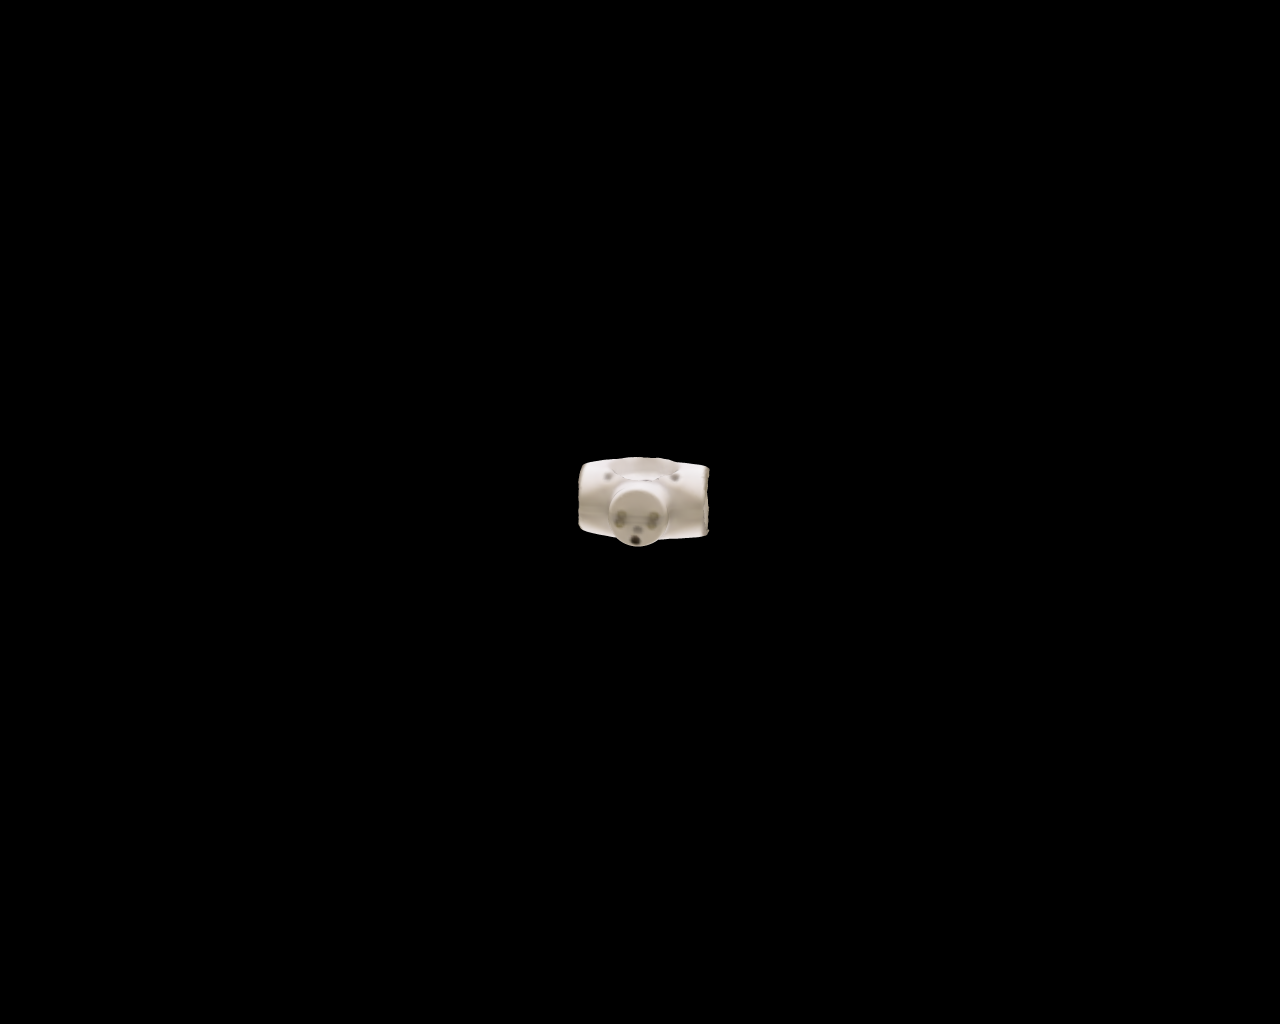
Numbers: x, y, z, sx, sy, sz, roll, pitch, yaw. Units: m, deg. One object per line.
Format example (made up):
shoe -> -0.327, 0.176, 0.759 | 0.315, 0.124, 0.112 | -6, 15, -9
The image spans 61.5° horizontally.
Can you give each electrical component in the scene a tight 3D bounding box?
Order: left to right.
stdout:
electrical component -> 0.001, -0.003, 0.650 | 0.077, 0.044, 0.079 | 3, 20, 7
